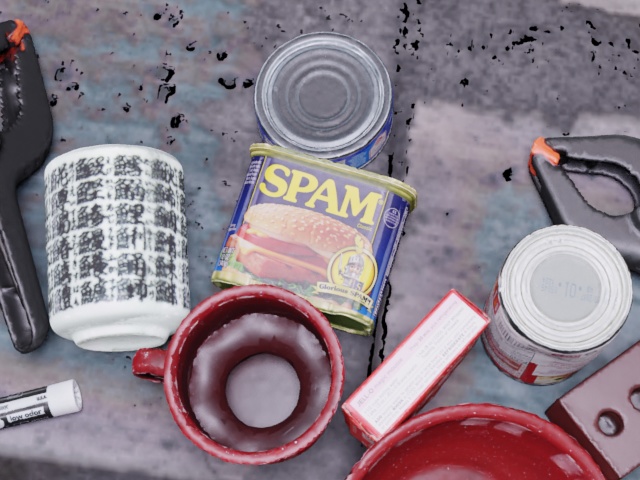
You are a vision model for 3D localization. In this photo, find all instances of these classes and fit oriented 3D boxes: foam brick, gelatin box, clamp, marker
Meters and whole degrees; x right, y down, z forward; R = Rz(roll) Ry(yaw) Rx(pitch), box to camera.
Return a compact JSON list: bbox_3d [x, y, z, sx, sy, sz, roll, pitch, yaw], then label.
[{"bbox_3d":[0.171,0.090,0.582,0.078,0.051,0.053,-35,75,-7],"label":"foam brick"},{"bbox_3d":[0.051,0.074,0.582,0.030,0.073,0.089,41,80,12],"label":"gelatin box"},{"bbox_3d":[-0.200,-0.044,0.619,0.164,0.036,0.210,41,41,-26],"label":"clamp"},{"bbox_3d":[0.193,0.000,0.614,0.171,0.039,0.120,23,70,14],"label":"clamp"},{"bbox_3d":[-0.199,0.104,0.616,0.121,0.020,0.020,-14,74,-1],"label":"marker"}]

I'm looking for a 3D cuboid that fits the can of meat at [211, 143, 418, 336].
[{"bbox_3d":[-0.004,0.001,0.616,0.102,0.057,0.084,16,78,8],"label":"can of meat"}]

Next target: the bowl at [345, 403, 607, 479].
[{"bbox_3d":[0.074,0.164,0.553,0.162,0.055,0.162,1,84,-9],"label":"bowl"}]

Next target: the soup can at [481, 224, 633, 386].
[{"bbox_3d":[0.124,0.037,0.574,0.068,0.102,0.068,-1,74,3],"label":"soup can"}]

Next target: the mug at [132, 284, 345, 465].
[{"bbox_3d":[-0.044,0.077,0.582,0.117,0.081,0.093,5,74,4],"label":"mug"}]

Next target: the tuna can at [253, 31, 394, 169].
[{"bbox_3d":[0.002,-0.083,0.651,0.086,0.034,0.086,-1,74,3],"label":"tuna can"}]
